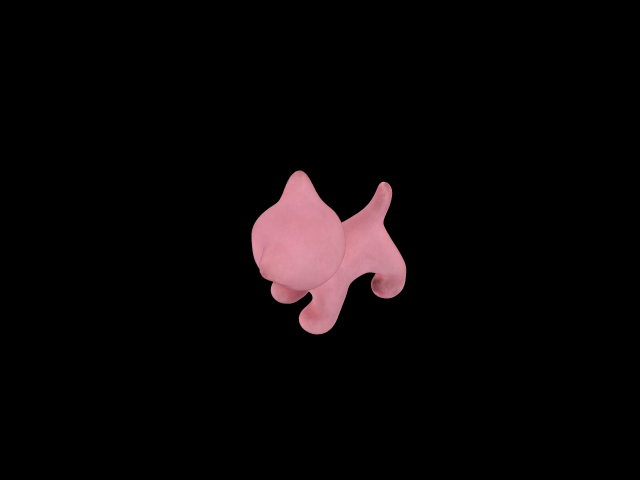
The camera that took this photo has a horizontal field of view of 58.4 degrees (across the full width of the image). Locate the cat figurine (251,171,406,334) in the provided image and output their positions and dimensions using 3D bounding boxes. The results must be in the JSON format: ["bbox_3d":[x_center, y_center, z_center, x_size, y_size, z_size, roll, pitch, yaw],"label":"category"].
[{"bbox_3d":[0.004,0.001,0.400,0.128,0.118,0.067,-27,49,-26],"label":"cat figurine"}]
